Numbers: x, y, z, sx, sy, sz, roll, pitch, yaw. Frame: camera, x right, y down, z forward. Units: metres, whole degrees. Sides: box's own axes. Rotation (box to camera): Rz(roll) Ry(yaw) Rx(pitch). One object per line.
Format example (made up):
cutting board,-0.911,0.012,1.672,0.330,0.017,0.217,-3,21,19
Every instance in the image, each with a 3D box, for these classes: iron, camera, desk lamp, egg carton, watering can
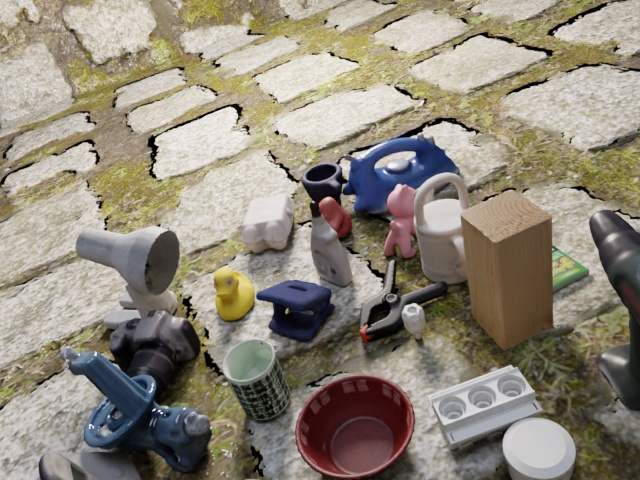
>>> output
iron,0.170,-0.158,1.208,0.258,0.142,0.118,-22,35,-6
camera,-0.294,0.193,0.966,0.143,0.101,0.137,-8,36,14
desk lamp,-0.343,0.068,1.056,0.202,0.214,0.118,0,39,23
egg carton,-0.108,-0.038,1.226,0.107,0.069,0.150,-9,36,12
watering can,0.206,-0.030,0.975,0.101,0.194,0.172,-32,38,-20

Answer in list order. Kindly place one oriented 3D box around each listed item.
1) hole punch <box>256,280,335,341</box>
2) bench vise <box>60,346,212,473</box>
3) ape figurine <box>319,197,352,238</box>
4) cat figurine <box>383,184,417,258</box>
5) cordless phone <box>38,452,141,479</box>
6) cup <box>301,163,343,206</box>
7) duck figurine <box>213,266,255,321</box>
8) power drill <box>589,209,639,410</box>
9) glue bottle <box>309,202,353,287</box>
hole punch,-0.042,0.104,0.988,0.108,0.091,0.101,10,43,33
bench vise,-0.255,0.223,0.805,0.207,0.220,0.121,-11,36,9
ape figurine,0.023,-0.047,1.164,0.076,0.092,0.077,-14,35,5
cat figurine,0.156,-0.048,1.086,0.067,0.118,0.128,3,40,26
cordless phone,-0.302,0.308,0.739,0.094,0.185,0.147,-32,38,-19
cup,0.020,-0.103,1.237,0.092,0.095,0.117,-30,37,-17
duck figurine,-0.168,0.087,1.068,0.077,0.086,0.104,-9,36,12
power drill,0.395,0.100,0.707,0.075,0.209,0.229,-16,35,2
glue bottle,0.009,0.004,1.030,0.037,0.173,0.077,-39,41,-27
